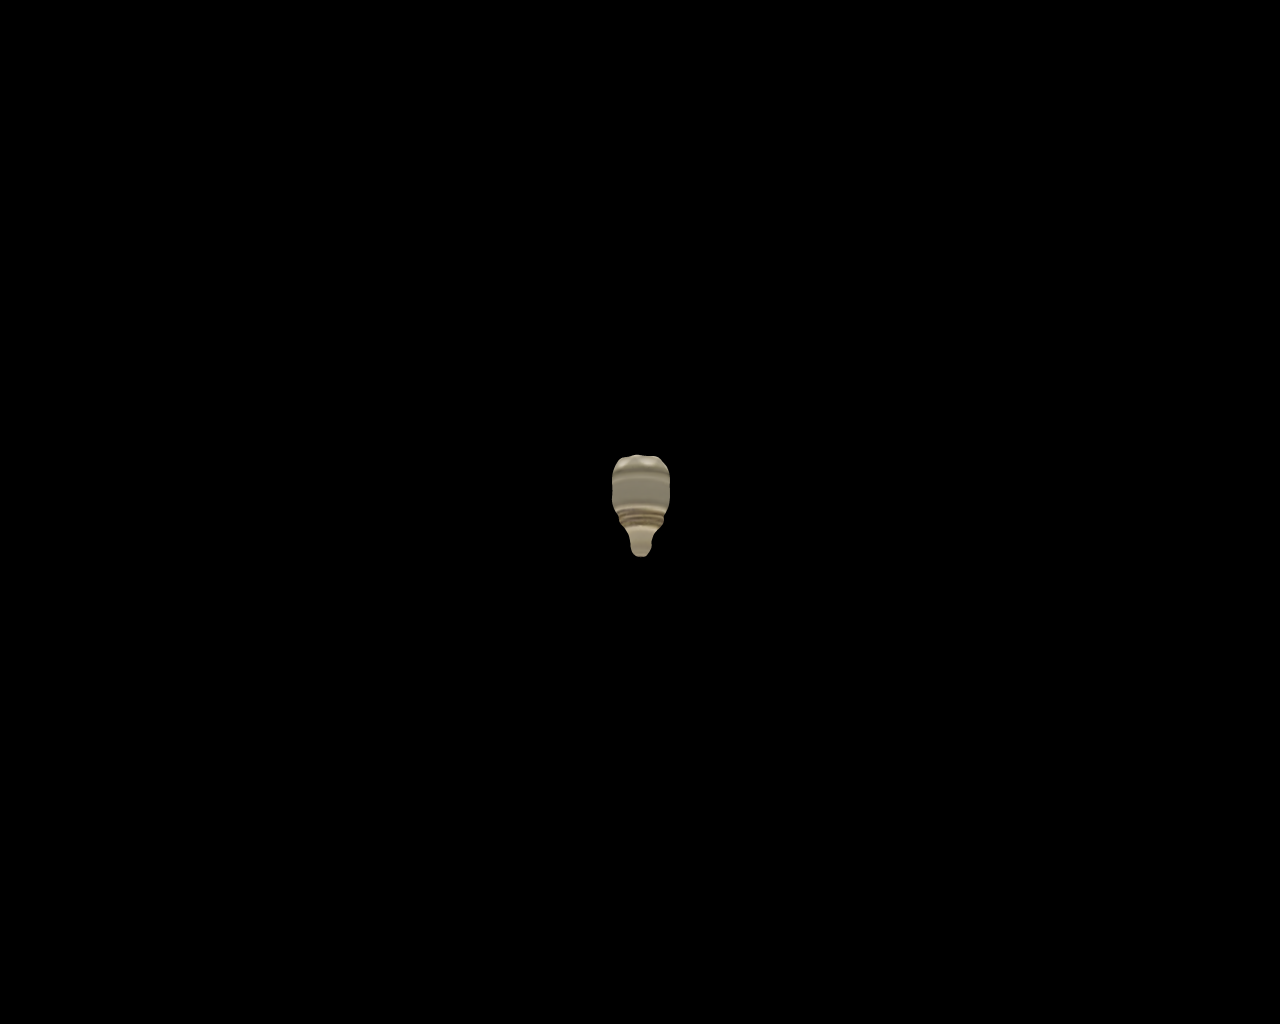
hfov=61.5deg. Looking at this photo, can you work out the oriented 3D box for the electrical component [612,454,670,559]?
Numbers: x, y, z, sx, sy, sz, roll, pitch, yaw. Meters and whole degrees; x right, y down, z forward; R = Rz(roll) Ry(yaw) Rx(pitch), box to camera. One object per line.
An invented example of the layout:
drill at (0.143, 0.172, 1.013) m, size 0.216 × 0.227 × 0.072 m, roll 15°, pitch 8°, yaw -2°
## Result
electrical component at (0.001, -0.003, 0.650) m, size 0.035 × 0.061 × 0.035 m, roll 0°, pitch -12°, yaw 0°
